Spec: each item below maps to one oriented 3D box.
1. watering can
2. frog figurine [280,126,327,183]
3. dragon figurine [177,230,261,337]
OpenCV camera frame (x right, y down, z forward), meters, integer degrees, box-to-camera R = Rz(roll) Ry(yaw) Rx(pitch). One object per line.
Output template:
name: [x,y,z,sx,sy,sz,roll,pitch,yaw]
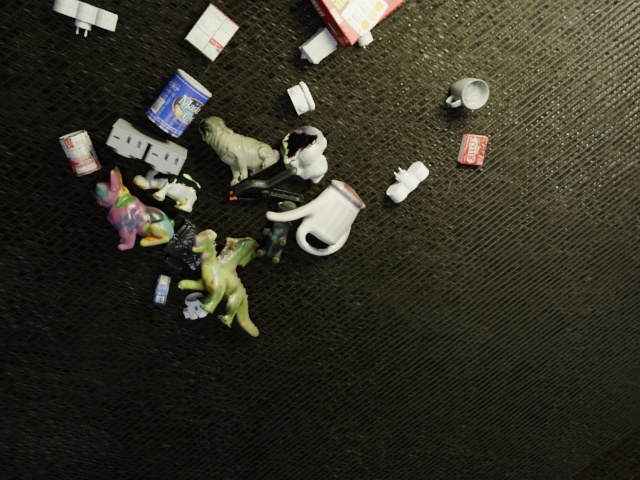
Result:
watering can: [0.004,-0.073,1.446,0.224,0.105,0.343,-54,144,1]
frog figurine: [-0.033,-0.238,1.444,0.137,0.124,0.157,-52,149,0]
dragon figurine: [-0.245,0.108,1.483,0.244,0.123,0.403,-56,136,-10]
